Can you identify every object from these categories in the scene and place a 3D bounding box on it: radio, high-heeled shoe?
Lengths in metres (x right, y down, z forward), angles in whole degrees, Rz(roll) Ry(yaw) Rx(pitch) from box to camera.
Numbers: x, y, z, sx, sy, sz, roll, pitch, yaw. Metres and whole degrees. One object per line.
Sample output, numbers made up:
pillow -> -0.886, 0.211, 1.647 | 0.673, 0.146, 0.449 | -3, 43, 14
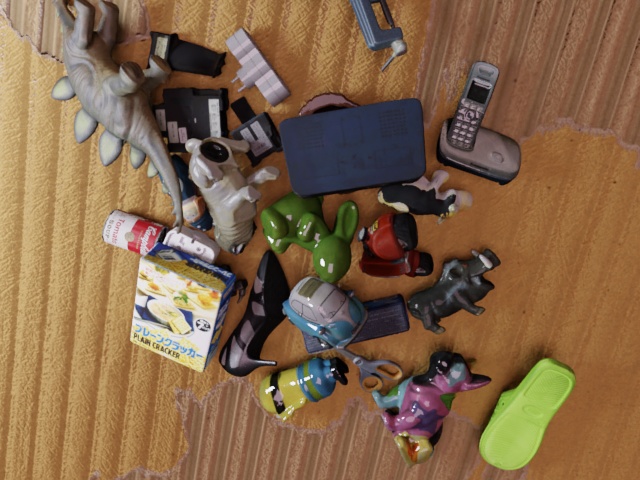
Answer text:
radio -> 0.056, -0.146, 0.878 | 0.230, 0.073, 0.131 | -9, 89, 7
high-heeled shoe -> -0.139, 0.144, 1.049 | 0.145, 0.086, 0.248 | -1, 86, 34

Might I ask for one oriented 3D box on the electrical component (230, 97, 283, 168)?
electrical component -> -0.118, -0.198, 0.960 | 0.075, 0.048, 0.119 | -26, 103, 9

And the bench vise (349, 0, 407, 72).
bench vise -> 0.067, -0.397, 0.854 | 0.224, 0.129, 0.240 | -18, 83, -12

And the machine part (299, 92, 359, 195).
machine part -> 0.029, -0.171, 0.954 | 0.179, 0.056, 0.179 | 1, 105, 3

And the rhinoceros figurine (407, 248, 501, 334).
rhinoceros figurine -> 0.252, 0.091, 0.999 | 0.190, 0.073, 0.112 | -36, 95, 9

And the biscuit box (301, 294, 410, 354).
biscuit box -> 0.068, 0.160, 1.030 | 0.203, 0.059, 0.062 | -14, 101, 7

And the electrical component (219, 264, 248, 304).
electrical component -> -0.193, 0.092, 1.039 | 0.102, 0.045, 0.078 | -24, 73, 6

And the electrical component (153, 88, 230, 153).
electrical component -> -0.230, -0.213, 0.958 | 0.134, 0.058, 0.114 | 2, 102, 3

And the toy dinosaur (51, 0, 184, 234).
toy dinosaur -> -0.338, -0.233, 0.906 | 0.198, 0.105, 0.471 | -43, 77, 35

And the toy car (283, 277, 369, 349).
toy car -> 0.002, 0.114, 0.966 | 0.162, 0.109, 0.102 | 26, 150, 34

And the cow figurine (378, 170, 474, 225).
cow figurine -> 0.187, -0.075, 0.940 | 0.167, 0.098, 0.068 | 23, 146, -2

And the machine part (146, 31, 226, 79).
machine part -> -0.235, -0.318, 0.944 | 0.139, 0.039, 0.084 | 11, 96, 3

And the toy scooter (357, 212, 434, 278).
toy scooter -> 0.119, 0.019, 0.966 | 0.135, 0.075, 0.183 | -7, 145, 24

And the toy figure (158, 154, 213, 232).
toy figure -> -0.249, -0.081, 0.994 | 0.064, 0.058, 0.154 | -13, 108, 46

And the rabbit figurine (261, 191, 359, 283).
rabbit figurine -> -0.002, -0.003, 0.960 | 0.159, 0.121, 0.170 | -34, 73, -22

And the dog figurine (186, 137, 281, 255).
dog figurine -> -0.178, -0.073, 0.947 | 0.172, 0.121, 0.190 | 43, 134, 5

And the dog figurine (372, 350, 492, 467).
dog figurine -> 0.226, 0.314, 1.036 | 0.219, 0.108, 0.191 | -27, 106, 4

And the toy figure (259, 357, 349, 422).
toy figure -> -0.034, 0.282, 1.057 | 0.180, 0.082, 0.089 | -31, 85, 16

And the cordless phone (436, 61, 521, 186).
cordless phone -> 0.289, -0.199, 0.921 | 0.147, 0.089, 0.184 | 19, 100, -1
